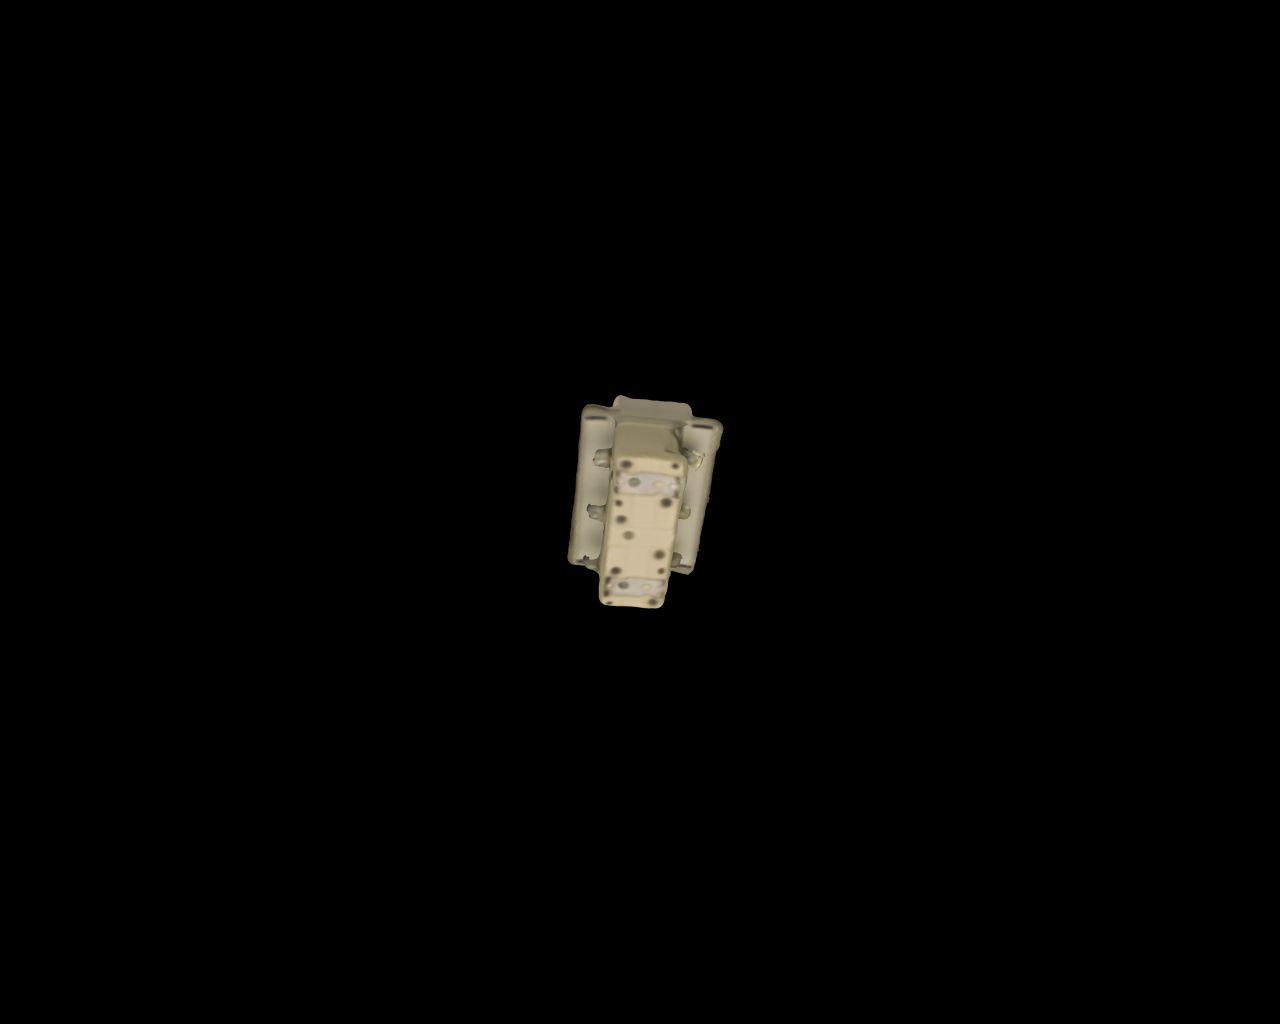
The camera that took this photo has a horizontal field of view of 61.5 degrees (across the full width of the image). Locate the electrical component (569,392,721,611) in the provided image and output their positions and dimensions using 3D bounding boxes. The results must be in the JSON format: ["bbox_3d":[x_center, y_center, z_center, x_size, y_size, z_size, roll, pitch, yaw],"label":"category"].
[{"bbox_3d":[0.001,-0.003,0.650,0.079,0.121,0.063,5,40,-4],"label":"electrical component"}]
